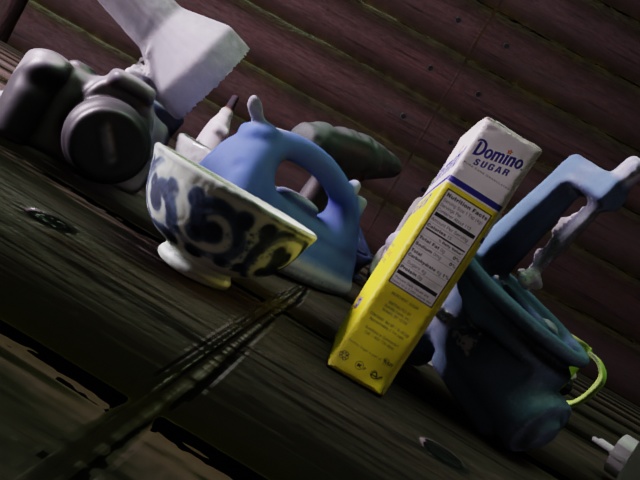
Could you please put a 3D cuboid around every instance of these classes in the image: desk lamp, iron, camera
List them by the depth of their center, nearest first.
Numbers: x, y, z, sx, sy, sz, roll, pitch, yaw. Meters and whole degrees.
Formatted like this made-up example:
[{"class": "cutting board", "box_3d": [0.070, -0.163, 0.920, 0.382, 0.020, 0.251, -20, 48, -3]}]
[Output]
[{"class": "camera", "box_3d": [-0.197, -0.107, 0.498, 0.144, 0.101, 0.136, 28, 4, -27]}, {"class": "iron", "box_3d": [-0.021, -0.037, 0.618, 0.259, 0.141, 0.118, 27, 4, -42]}, {"class": "desk lamp", "box_3d": [-0.212, -0.190, 0.644, 0.204, 0.213, 0.117, 28, 3, -23]}]

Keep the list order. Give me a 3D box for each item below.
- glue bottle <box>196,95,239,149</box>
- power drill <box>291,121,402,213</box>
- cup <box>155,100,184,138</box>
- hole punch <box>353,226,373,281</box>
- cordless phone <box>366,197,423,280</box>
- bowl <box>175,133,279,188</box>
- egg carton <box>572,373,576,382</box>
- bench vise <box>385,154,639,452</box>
[{"class": "glue bottle", "box_3d": [-0.185, -0.173, 0.984, 0.037, 0.173, 0.078, 28, 4, -32]}, {"class": "power drill", "box_3d": [0.016, -0.069, 0.843, 0.075, 0.208, 0.231, 32, 4, 37]}, {"class": "cup", "box_3d": [-0.257, -0.156, 0.795, 0.091, 0.095, 0.118, 31, 3, 19]}, {"class": "hole punch", "box_3d": [0.034, 0.003, 0.943, 0.109, 0.091, 0.100, 28, 4, -35]}, {"class": "cordless phone", "box_3d": [0.181, 0.028, 1.012, 0.147, 0.185, 0.094, 30, 3, 6]}, {"class": "bowl", "box_3d": [-0.144, -0.083, 0.831, 0.167, 0.075, 0.167, 30, 3, -1]}, {"class": "egg carton", "box_3d": [0.360, 0.199, 0.978, 0.149, 0.069, 0.108, 32, 4, 31]}, {"class": "bench vise", "box_3d": [0.129, 0.015, 0.439, 0.206, 0.220, 0.122, 32, 4, 33]}]
